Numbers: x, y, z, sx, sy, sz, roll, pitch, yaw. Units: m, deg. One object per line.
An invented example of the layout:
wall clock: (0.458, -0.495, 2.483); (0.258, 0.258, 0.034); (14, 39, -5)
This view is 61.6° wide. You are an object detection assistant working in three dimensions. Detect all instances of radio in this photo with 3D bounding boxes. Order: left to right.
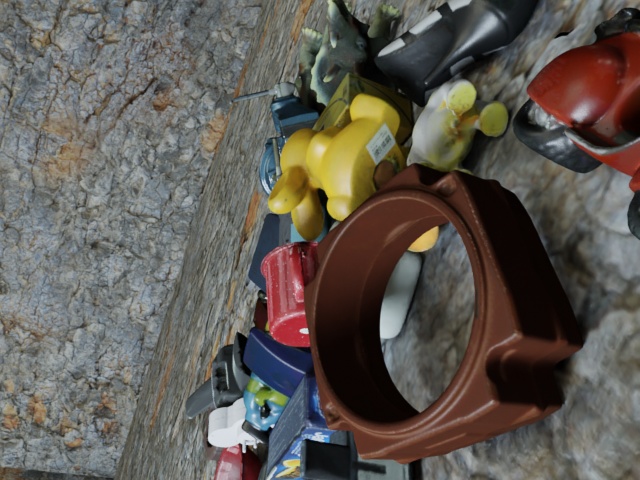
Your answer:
radio: (-0.051, 0.030, 0.902); (0.230, 0.073, 0.131); (17, 91, 69)

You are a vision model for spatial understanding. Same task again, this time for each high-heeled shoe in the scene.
high-heeled shoe: (0.142, -0.224, 0.588); (0.145, 0.086, 0.249); (-46, 16, 10)

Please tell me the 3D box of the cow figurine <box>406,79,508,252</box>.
cow figurine: (0.112, -0.075, 0.541); (0.098, 0.068, 0.167); (-114, 46, -69)

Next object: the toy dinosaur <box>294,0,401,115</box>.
toy dinosaur: (0.021, -0.257, 0.872); (0.405, 0.131, 0.192); (155, 129, -73)

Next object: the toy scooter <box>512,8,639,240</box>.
toy scooter: (0.197, -0.085, 0.310); (0.135, 0.075, 0.184); (-64, 25, 28)

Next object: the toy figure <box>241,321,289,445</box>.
toy figure: (-0.057, 0.184, 0.747); (0.180, 0.089, 0.082); (-63, 23, -7)

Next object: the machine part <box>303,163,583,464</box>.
machine part: (0.078, 0.058, 0.426); (0.201, 0.087, 0.201); (-41, 47, 39)

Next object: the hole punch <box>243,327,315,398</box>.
hole punch: (-0.029, 0.144, 0.646); (0.116, 0.092, 0.142); (53, 150, 20)

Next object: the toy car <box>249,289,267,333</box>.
toy car: (-0.071, 0.148, 0.892); (0.202, 0.053, 0.089); (-148, 65, -66)

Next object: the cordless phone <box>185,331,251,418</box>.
cordless phone: (-0.168, 0.262, 0.916); (0.184, 0.088, 0.147); (-41, 29, 10)

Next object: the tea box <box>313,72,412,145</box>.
tea box: (0.041, -0.133, 0.734); (0.169, 0.098, 0.068); (127, 153, -50)

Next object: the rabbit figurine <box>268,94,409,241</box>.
rabbit figurine: (0.013, -0.078, 0.630); (0.173, 0.121, 0.162); (26, 80, 46)

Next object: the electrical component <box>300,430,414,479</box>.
electrical component: (0.031, 0.206, 0.474); (0.047, 0.119, 0.075); (129, 147, -48)

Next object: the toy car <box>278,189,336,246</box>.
toy car: (-0.002, -0.002, 0.740); (0.109, 0.103, 0.161); (-162, 71, -73)

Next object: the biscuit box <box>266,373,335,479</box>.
biscuit box: (-0.013, 0.224, 0.623); (0.202, 0.059, 0.063); (114, 162, -50)

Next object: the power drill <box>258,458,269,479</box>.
power drill: (-0.114, 0.417, 0.700); (0.207, 0.086, 0.232); (-23, 53, 24)

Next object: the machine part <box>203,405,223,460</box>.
machine part: (-0.172, 0.329, 1.024); (0.179, 0.056, 0.179); (-163, 90, -71)

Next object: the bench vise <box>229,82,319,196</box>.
bench vise: (-0.058, -0.152, 0.915); (0.223, 0.129, 0.241); (66, 169, -16)
